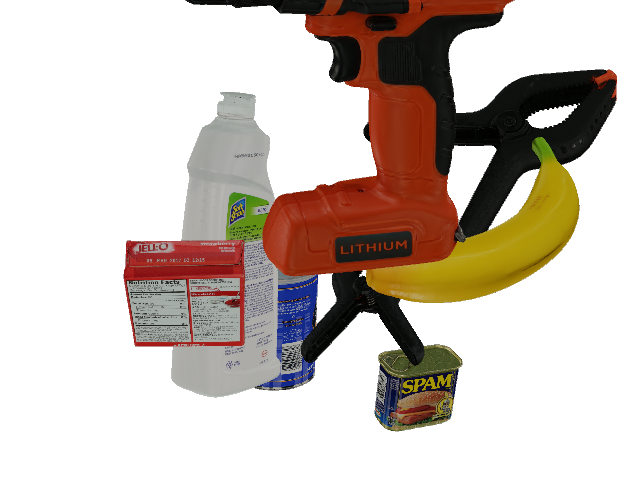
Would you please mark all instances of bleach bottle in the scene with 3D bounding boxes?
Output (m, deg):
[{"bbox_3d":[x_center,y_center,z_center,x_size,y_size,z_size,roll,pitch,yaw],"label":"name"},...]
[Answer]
[{"bbox_3d":[-0.073,0.001,0.908,0.068,0.251,0.102,14,15,33],"label":"bleach bottle"}]

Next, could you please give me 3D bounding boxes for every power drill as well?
[{"bbox_3d":[0.011,-0.074,0.532,0.184,0.188,0.057,-4,33,-13],"label":"power drill"}]

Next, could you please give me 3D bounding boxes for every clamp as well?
[{"bbox_3d":[0.158,-0.078,0.882,0.210,0.165,0.036,-22,-38,-2],"label":"clamp"},{"bbox_3d":[0.058,0.061,1.082,0.120,0.171,0.039,11,-38,11],"label":"clamp"}]

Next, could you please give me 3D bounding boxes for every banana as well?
[{"bbox_3d":[0.112,-0.002,0.683,0.070,0.037,0.197,34,47,25],"label":"banana"}]

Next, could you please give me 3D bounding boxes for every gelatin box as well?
[{"bbox_3d":[-0.084,0.034,0.676,0.073,0.030,0.089,-1,-35,-4],"label":"gelatin box"}]

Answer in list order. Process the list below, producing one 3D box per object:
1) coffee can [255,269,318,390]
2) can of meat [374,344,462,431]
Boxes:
[{"bbox_3d":[-0.054,0.091,1.260,0.103,0.140,0.103,2,20,-1],"label":"coffee can"},{"bbox_3d":[0.119,0.183,1.319,0.102,0.084,0.057,-5,26,-22],"label":"can of meat"}]
